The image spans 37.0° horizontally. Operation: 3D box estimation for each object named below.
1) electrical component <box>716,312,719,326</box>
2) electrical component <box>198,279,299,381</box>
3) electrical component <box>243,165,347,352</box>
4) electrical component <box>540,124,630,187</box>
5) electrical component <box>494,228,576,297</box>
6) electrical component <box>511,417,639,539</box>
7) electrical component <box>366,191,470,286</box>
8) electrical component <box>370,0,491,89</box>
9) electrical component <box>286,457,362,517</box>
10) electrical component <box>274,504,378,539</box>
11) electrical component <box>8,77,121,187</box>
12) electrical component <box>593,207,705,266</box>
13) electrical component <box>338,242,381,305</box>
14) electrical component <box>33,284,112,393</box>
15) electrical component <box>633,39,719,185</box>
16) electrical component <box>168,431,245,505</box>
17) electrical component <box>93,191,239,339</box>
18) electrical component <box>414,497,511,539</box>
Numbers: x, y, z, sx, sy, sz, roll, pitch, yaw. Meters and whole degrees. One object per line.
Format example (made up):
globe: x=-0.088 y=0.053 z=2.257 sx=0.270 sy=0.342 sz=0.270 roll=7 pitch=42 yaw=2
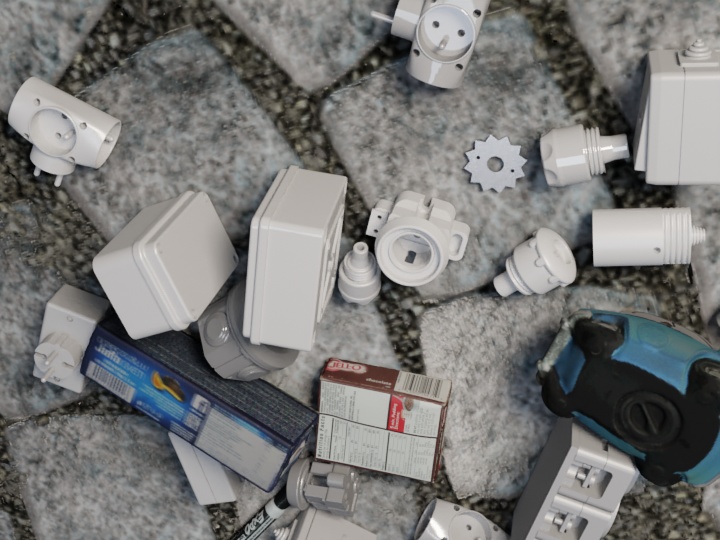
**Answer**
electrical component: x=0.300 y=0.029 z=0.819 sx=0.040 sy=0.040 sz=0.046 roll=28 pitch=126 yaw=-3
electrical component: x=-0.092 y=0.052 z=0.896 sx=0.051 sy=0.080 sz=0.080 roll=-29 pitch=108 yaw=30
electrical component: x=-0.049 y=-0.010 z=0.837 sx=0.056 sy=0.108 sz=0.108 roll=10 pitch=119 yaw=5
electrical component: x=0.165 y=-0.086 z=0.786 sx=0.062 sy=0.043 sz=0.043 roll=-9 pitch=115 yaw=15
electrical component: x=0.133 y=0.000 z=0.838 sx=0.062 sy=0.048 sz=0.048 roll=-32 pitch=106 yaw=32
electrical component: x=0.180 y=0.187 z=0.899 sx=0.062 sy=0.089 sz=0.150 roll=19 pitch=120 yaw=2
electrical component: x=0.043 y=-0.023 z=0.838 sx=0.078 sy=0.057 sz=0.058 roll=17 pitch=119 yaw=4
electrical component: x=0.047 y=-0.178 z=0.763 sx=0.079 sy=0.044 sz=0.077 roll=19 pitch=120 yaw=3
electrical component: x=-0.033 y=0.195 z=0.973 sx=0.055 sy=0.048 sz=0.066 roll=5 pitch=152 yaw=18
electrical component: x=-0.035 y=0.262 z=1.003 sx=0.096 sy=0.061 sz=0.061 roll=33 pitch=119 yaw=-6
electrical component: x=-0.243 y=-0.104 z=0.868 sx=0.077 sy=0.044 sz=0.079 roll=27 pitch=120 yaw=-2
electrical component: x=0.216 y=-0.025 z=0.806 sx=0.081 sy=0.043 sz=0.043 roll=-1 pitch=117 yaw=13
electrical component: x=0.000 y=0.000 z=0.863 sx=0.035 sy=0.035 sz=0.061 roll=12 pitch=146 yaw=7
electrical component: x=-0.261 y=0.070 z=0.945 sx=0.047 sy=0.075 sz=0.083 roll=21 pitch=120 yaw=1
electrical component: x=0.223 y=-0.113 z=0.748 sx=0.061 sy=0.061 sz=0.096 roll=1 pitch=117 yaw=12
electrical component: x=-0.120 y=0.163 z=0.978 sx=0.076 sy=0.047 sz=0.083 roll=-11 pitch=114 yaw=18
electrical component: x=-0.151 y=-0.006 z=0.859 sx=0.057 sy=0.113 sz=0.078 roll=-15 pitch=112 yaw=23
electrical component: x=0.086 y=0.257 z=0.965 sx=0.077 sy=0.079 sz=0.044 roll=28 pitch=151 yaw=-3
